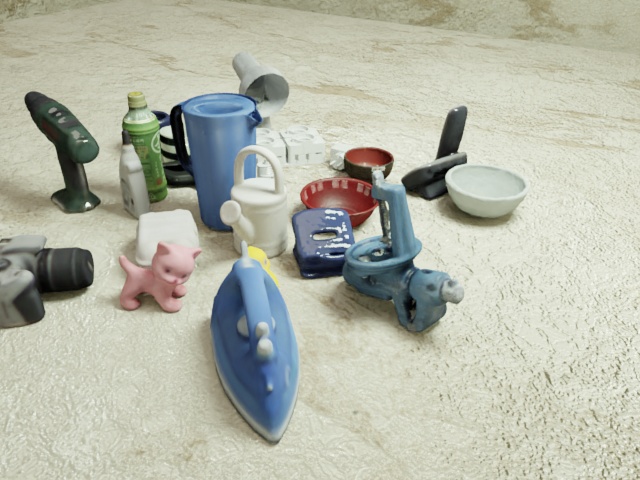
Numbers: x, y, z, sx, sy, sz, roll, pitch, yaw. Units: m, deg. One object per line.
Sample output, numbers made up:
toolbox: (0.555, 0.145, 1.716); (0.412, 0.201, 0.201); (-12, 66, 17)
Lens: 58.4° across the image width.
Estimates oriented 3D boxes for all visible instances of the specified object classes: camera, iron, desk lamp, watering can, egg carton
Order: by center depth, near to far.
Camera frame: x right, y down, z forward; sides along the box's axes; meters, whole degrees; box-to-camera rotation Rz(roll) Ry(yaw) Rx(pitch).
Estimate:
iron: (-0.082, 0.119, 0.751); (0.119, 0.141, 0.257); (-7, 33, -13)
camera: (-0.430, 0.049, 0.886); (0.137, 0.101, 0.143); (-4, 32, -9)
egg carton: (-0.265, 0.003, 0.997); (0.107, 0.069, 0.150); (-7, 33, -13)
watering can: (-0.108, -0.068, 1.001); (0.101, 0.194, 0.173); (4, 32, 4)
desk lamp: (-0.165, -0.349, 1.430); (0.118, 0.214, 0.202); (-15, 36, -25)

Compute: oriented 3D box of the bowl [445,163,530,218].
bowl: (0.336, -0.092, 1.171); (0.167, 0.075, 0.167); (1, 32, 0)

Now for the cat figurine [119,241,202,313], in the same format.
cat figurine: (-0.247, 0.046, 0.883); (0.127, 0.118, 0.067); (2, 32, 0)

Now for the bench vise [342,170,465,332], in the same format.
bench vise: (0.130, 0.011, 0.859); (0.206, 0.220, 0.122); (16, 35, 23)

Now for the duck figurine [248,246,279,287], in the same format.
duck figurine: (-0.106, 0.050, 0.914); (0.078, 0.086, 0.104); (-13, 35, -22)

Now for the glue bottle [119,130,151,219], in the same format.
glue bottle: (-0.364, -0.130, 1.108); (0.037, 0.173, 0.077); (-22, 39, -33)

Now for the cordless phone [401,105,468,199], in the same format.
cordless phone: (0.253, -0.194, 1.227); (0.148, 0.185, 0.093); (-23, 40, -34)

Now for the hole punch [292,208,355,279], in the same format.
hole punch: (0.009, 0.004, 0.988); (0.109, 0.091, 0.101); (-6, 33, -12)

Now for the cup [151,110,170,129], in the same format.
cup: (-0.403, -0.248, 1.370); (0.091, 0.095, 0.118); (4, 32, 4)

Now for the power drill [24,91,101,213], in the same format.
power drill: (-0.505, -0.169, 1.132); (0.228, 0.208, 0.076); (28, 41, 35)
